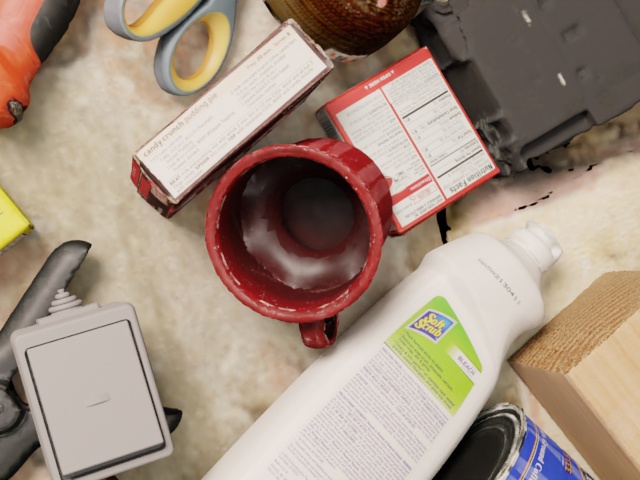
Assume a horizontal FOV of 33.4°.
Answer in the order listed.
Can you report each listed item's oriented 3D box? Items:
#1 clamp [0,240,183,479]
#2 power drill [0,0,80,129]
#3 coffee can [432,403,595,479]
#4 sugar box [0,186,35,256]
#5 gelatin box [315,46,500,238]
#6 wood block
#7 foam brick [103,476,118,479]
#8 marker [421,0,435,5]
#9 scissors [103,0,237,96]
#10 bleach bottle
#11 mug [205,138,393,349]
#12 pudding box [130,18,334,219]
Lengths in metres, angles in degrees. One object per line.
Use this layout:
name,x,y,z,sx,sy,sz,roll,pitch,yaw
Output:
clamp,-0.163,0.094,0.578,0.171,0.039,0.120,-37,91,-8
power drill,-0.177,-0.170,0.573,0.184,0.057,0.187,33,82,-9
coffee can,0.126,0.176,0.599,0.140,0.103,0.102,43,81,-7
sugar box,-0.249,0.014,0.559,0.176,0.048,0.093,-42,96,-11
gelatin box,0.051,-0.057,0.630,0.073,0.030,0.089,-32,95,-12
wood block,0.218,0.124,0.626,0.090,0.091,0.206,-40,95,-10
foam brick,-0.131,0.166,0.574,0.078,0.053,0.051,-39,96,-11
marker,0.054,-0.203,0.641,0.020,0.020,0.121,-7,89,-12
scissors,-0.041,-0.157,0.615,0.201,0.016,0.096,-41,137,-32
bleach bottle,0.050,0.089,0.609,0.250,0.068,0.102,-43,98,-12
mug,-0.004,0.001,0.580,0.093,0.081,0.117,-7,101,14
pudding box,-0.051,-0.062,0.579,0.113,0.090,0.039,-44,96,-10
